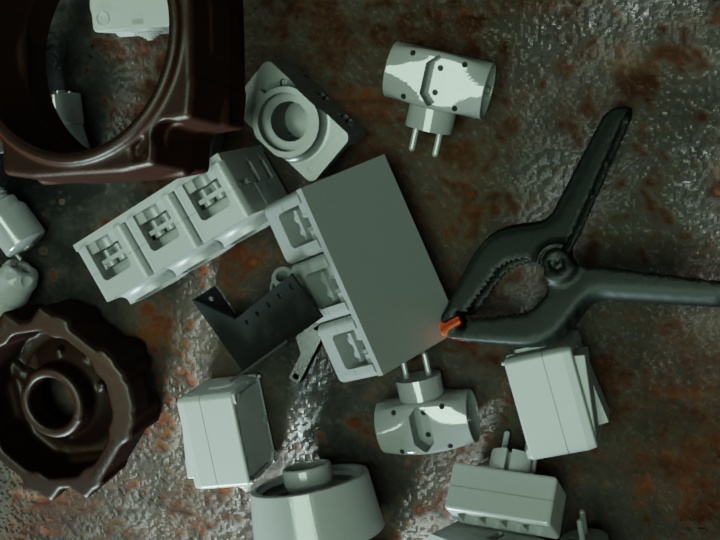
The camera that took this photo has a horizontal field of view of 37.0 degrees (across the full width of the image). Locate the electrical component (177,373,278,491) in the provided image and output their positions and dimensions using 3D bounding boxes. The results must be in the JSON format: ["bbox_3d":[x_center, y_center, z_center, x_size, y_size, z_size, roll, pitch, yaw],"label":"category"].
[{"bbox_3d":[-0.114,0.143,0.915,0.061,0.062,0.096,-8,98,18],"label":"electrical component"}]

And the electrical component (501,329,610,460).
[{"bbox_3d":[0.150,0.087,0.822,0.061,0.062,0.096,-14,96,19],"label":"electrical component"}]

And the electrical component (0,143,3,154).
[{"bbox_3d":[-0.305,-0.148,0.897,0.048,0.099,0.099,10,104,2],"label":"electrical component"}]

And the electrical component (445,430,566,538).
[{"bbox_3d":[0.119,0.164,0.853,0.083,0.047,0.075,4,65,23],"label":"electrical component"}]

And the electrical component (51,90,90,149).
[{"bbox_3d":[-0.252,-0.120,0.917,0.044,0.044,0.065,-5,95,18],"label":"electrical component"}]

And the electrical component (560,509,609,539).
[{"bbox_3d":[0.177,0.226,0.834,0.044,0.077,0.079,-7,98,18],"label":"electrical component"}]

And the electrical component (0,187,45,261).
[{"bbox_3d":[-0.313,-0.048,0.949,0.040,0.040,0.078,-37,89,20],"label":"electrical component"}]

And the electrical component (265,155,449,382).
[{"bbox_3d":[0.000,0.000,0.831,0.062,0.089,0.150,-20,95,52],"label":"electrical component"}]

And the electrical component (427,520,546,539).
[{"bbox_3d":[0.102,0.285,0.859,0.089,0.062,0.150,10,105,43],"label":"electrical component"}]

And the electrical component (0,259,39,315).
[{"bbox_3d":[-0.315,0.022,0.967,0.035,0.035,0.061,36,110,8],"label":"electrical component"}]

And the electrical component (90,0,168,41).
[{"bbox_3d":[-0.171,-0.235,0.864,0.100,0.048,0.099,0,101,17],"label":"electrical component"}]

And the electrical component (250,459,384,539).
[{"bbox_3d":[-0.038,0.189,0.879,0.108,0.108,0.060,-10,91,19],"label":"electrical component"}]

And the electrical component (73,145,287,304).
[{"bbox_3d":[-0.140,-0.035,0.872,0.150,0.089,0.061,-29,91,20],"label":"electrical component"}]

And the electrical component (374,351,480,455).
[{"bbox_3d":[0.051,0.105,0.866,0.077,0.043,0.079,-10,98,19],"label":"electrical component"}]

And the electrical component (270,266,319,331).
[{"bbox_3d":[-0.053,0.018,0.867,0.048,0.062,0.048,-7,63,14],"label":"electrical component"}]

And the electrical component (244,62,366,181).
[{"bbox_3d":[-0.049,-0.118,0.846,0.089,0.056,0.050,44,109,5],"label":"electrical component"}]

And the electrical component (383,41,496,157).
[{"bbox_3d":[0.057,-0.127,0.818,0.077,0.043,0.079,16,105,13],"label":"electrical component"}]

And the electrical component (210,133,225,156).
[{"bbox_3d":[-0.137,-0.117,0.873,0.048,0.055,0.066,16,105,13],"label":"electrical component"}]
